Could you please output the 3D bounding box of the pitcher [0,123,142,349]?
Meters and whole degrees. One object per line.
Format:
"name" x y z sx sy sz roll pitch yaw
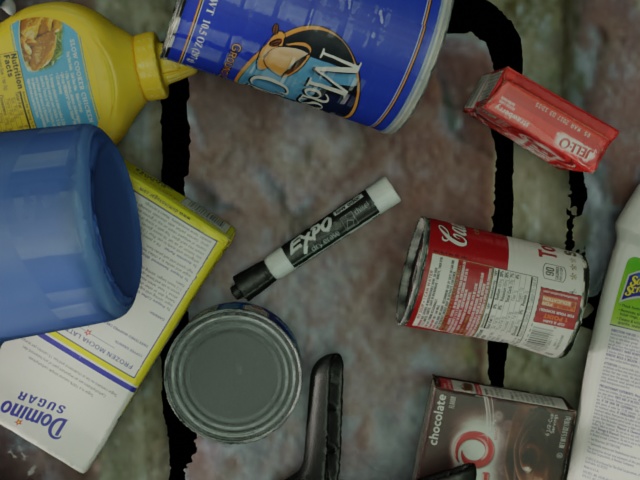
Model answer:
"pitcher" -0.226 0.017 0.583 0.243 0.145 0.149 -8 124 5

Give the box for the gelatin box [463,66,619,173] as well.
"gelatin box" 0.126 -0.069 0.626 0.073 0.089 0.030 30 95 -3

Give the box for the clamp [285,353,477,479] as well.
"clamp" 0.003 0.159 0.668 0.172 0.039 0.120 -48 67 16

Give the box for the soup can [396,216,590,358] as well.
"soup can" 0.103 0.030 0.648 0.102 0.068 0.068 13 96 -2

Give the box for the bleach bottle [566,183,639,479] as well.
"bleach bottle" 0.216 0.064 0.644 0.103 0.068 0.251 12 95 29

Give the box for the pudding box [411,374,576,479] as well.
"pudding box" 0.104 0.149 0.675 0.090 0.039 0.113 9 96 0

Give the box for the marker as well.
"marker" -0.004 0.001 0.670 0.121 0.020 0.020 -34 95 4

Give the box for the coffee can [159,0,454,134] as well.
"coffee can" -0.008 -0.129 0.603 0.140 0.103 0.103 17 96 -12

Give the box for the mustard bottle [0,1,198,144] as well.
"mustard bottle" -0.169 -0.091 0.640 0.191 0.058 0.096 -11 101 2

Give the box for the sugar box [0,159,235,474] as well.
"sugar box" -0.137 0.045 0.663 0.093 0.048 0.176 33 99 -3

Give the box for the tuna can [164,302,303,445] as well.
"tuna can" -0.053 0.083 0.671 0.086 0.034 0.086 0 96 0
